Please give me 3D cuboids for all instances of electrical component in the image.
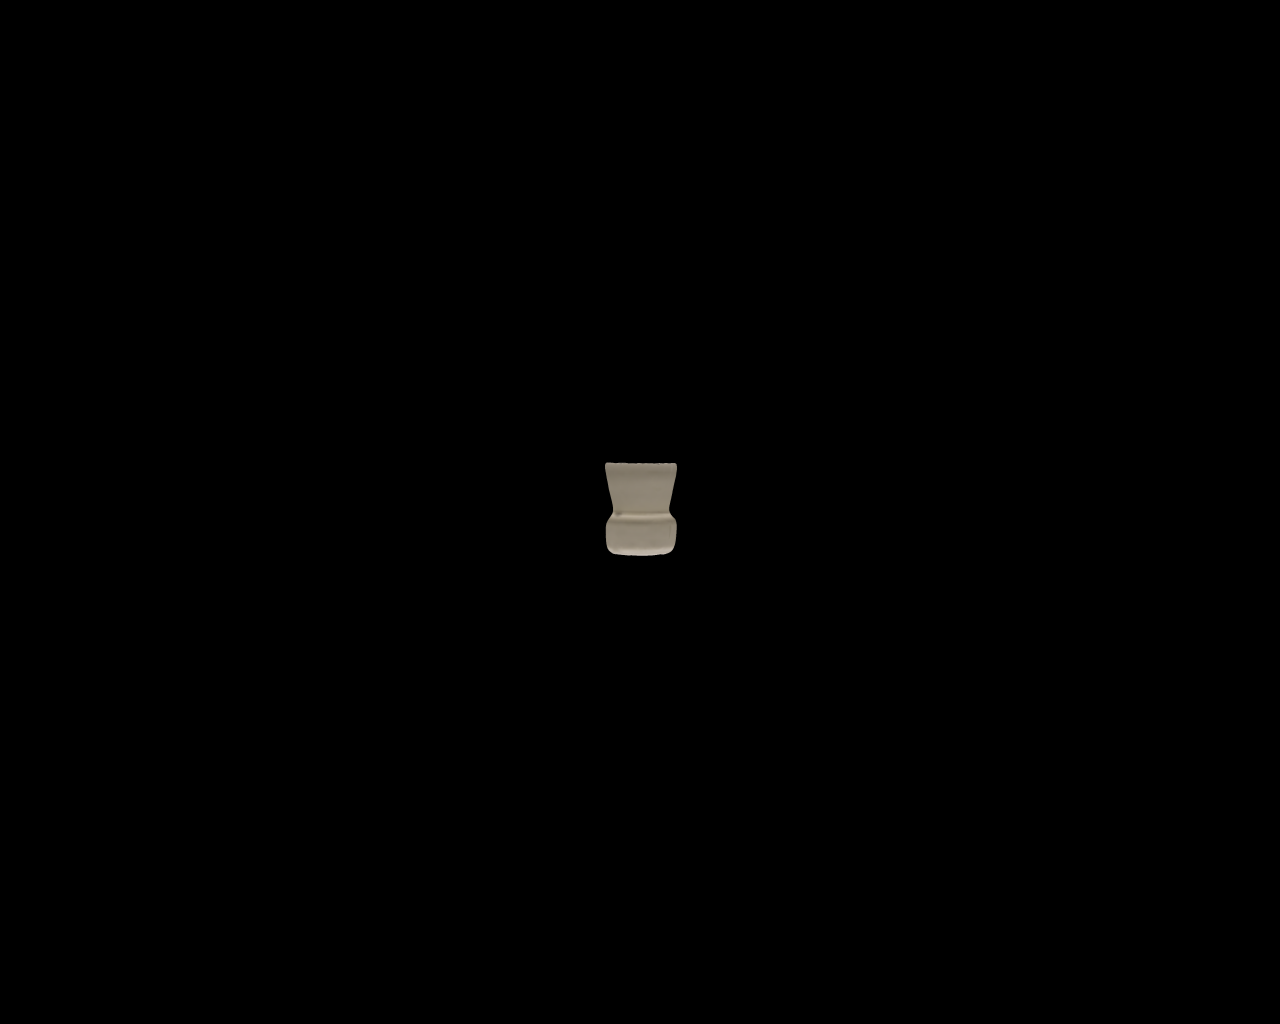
[{"bbox_3d":[0.001,-0.003,0.650,0.045,0.055,0.045,0,2,0],"label":"electrical component"}]
